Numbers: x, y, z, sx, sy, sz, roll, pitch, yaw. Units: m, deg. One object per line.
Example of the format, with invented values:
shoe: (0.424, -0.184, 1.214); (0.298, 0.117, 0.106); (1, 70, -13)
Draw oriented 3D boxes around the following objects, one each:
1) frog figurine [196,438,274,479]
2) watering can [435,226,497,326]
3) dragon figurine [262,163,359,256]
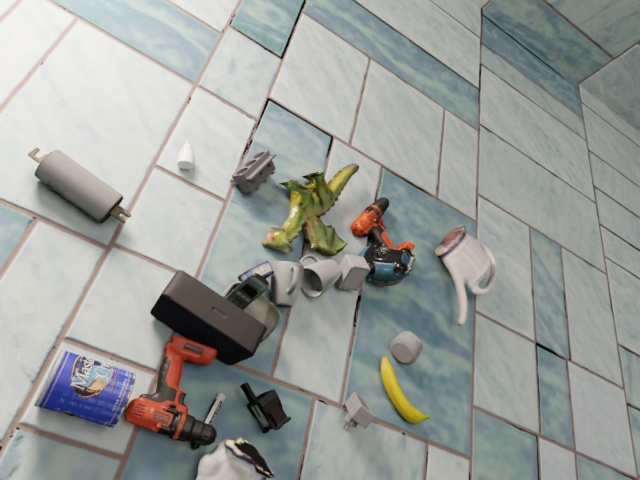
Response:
frog figurine: (-0.185, 0.479, 1.010); (0.136, 0.123, 0.160); (41, 85, -20)
watering can: (0.455, 0.093, 1.631); (0.224, 0.102, 0.354); (47, 48, -1)
dragon figurine: (0.004, -0.073, 1.449); (0.414, 0.121, 0.242); (-20, 94, -38)
